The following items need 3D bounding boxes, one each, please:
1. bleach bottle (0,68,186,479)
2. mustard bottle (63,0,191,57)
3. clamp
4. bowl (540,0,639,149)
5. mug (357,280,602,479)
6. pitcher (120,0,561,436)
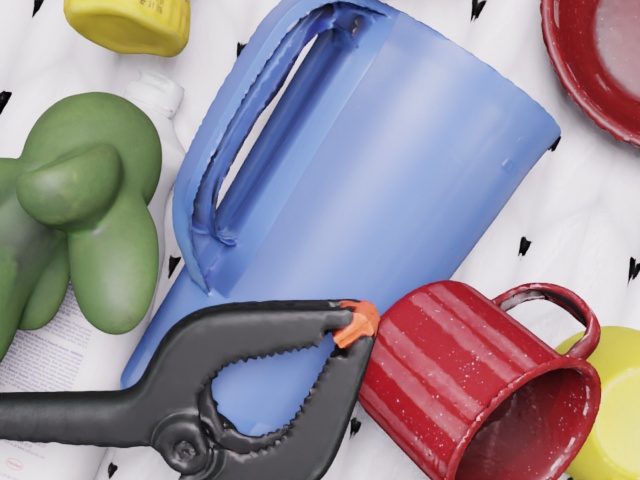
[{"bbox_3d":[-0.130,0.027,0.592,0.102,0.068,0.251,23,86,8],"label":"bleach bottle"},{"bbox_3d":[-0.086,-0.194,0.531,0.058,0.096,0.191,5,87,7],"label":"mustard bottle"},{"bbox_3d":[-0.066,0.086,0.482,0.210,0.036,0.164,-44,91,13],"label":"clamp"},{"bbox_3d":[0.197,-0.120,0.575,0.162,0.055,0.162,0,86,5],"label":"bowl"},{"bbox_3d":[0.078,0.064,0.502,0.117,0.093,0.082,-42,47,-7],"label":"mug"},{"bbox_3d":[-0.004,0.001,0.543,0.149,0.145,0.243,34,93,0],"label":"pitcher"}]
